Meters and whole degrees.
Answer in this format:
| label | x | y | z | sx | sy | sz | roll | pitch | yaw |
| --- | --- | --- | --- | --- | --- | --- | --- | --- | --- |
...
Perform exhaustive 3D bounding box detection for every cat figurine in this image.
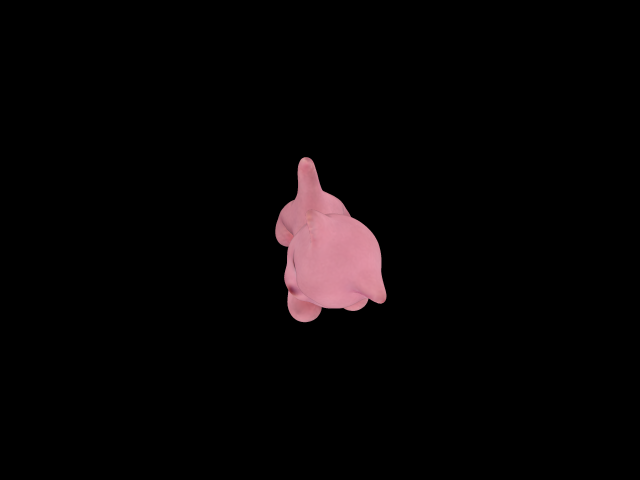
| label | x | y | z | sx | sy | sz | roll | pitch | yaw |
| --- | --- | --- | --- | --- | --- | --- | --- | --- | --- |
| cat figurine | 0.004 | 0.001 | 0.400 | 0.067 | 0.118 | 0.127 | -11 | 60 | -6 |
